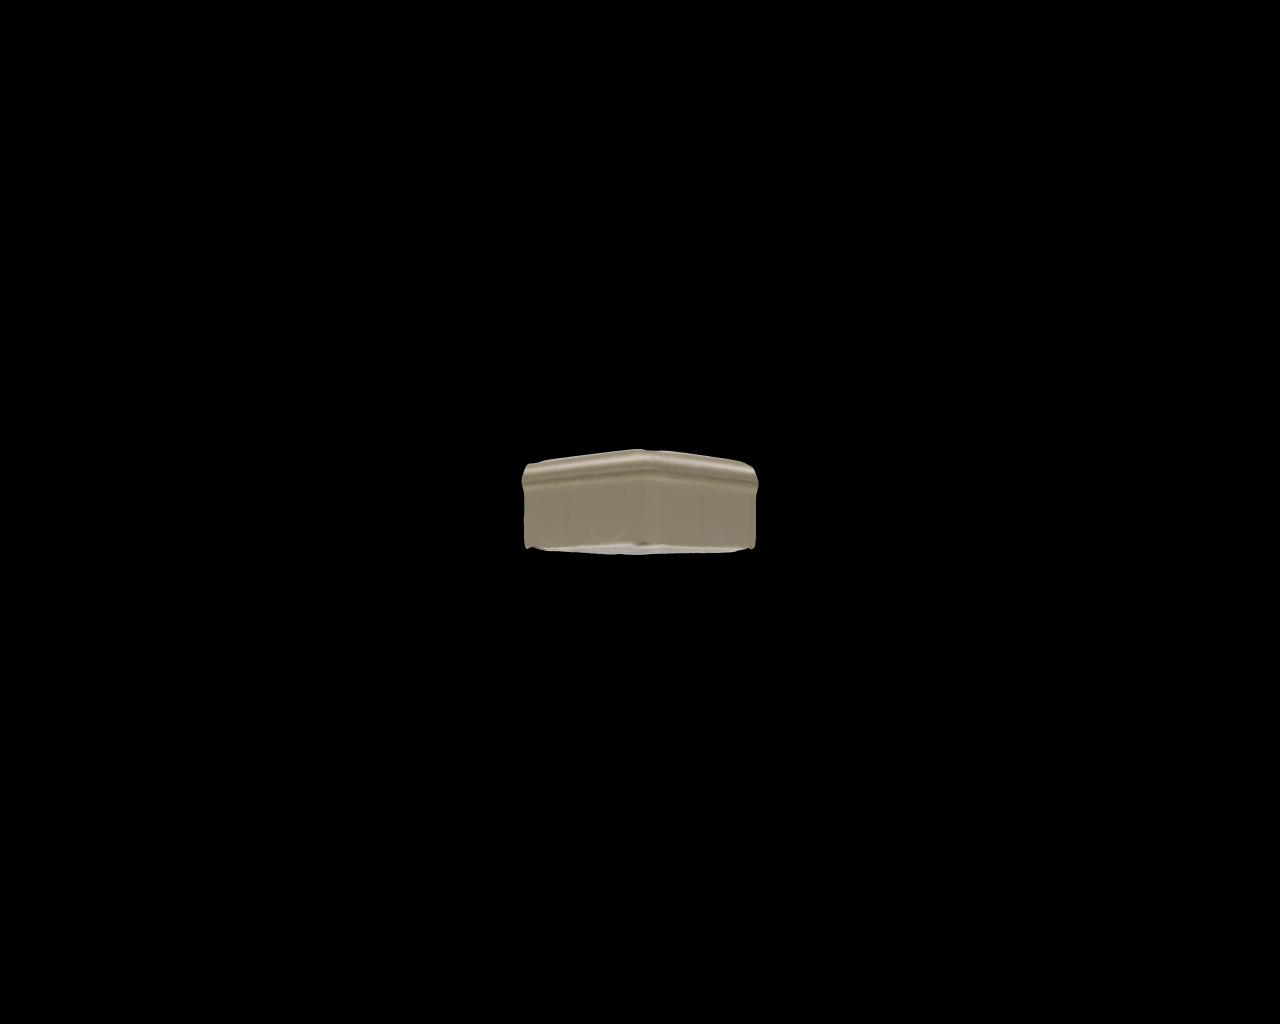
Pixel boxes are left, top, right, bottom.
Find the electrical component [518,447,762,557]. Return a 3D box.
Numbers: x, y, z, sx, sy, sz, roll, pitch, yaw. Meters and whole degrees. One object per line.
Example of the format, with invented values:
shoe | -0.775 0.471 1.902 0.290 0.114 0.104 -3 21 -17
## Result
electrical component | 0.001 -0.003 0.650 0.108 0.056 0.109 -4 -6 39
